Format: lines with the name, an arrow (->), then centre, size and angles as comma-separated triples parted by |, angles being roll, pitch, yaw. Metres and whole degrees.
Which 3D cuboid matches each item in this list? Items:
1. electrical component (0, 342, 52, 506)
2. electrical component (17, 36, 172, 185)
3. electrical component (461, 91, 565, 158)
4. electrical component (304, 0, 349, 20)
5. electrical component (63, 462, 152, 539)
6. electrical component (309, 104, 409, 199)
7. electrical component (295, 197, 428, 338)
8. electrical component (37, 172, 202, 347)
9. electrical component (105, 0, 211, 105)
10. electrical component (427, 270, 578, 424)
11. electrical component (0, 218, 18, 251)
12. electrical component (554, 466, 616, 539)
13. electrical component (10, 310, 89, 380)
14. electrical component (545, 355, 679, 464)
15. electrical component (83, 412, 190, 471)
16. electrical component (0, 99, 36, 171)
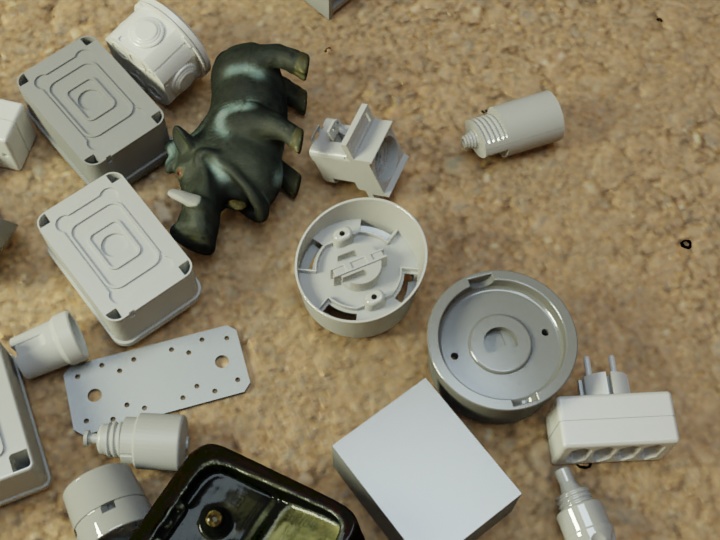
electrical component -> -0.288, 0.118, 0.759 | 0.109, 0.056, 0.108 | -20, 66, -11
electrical component -> -0.215, -0.123, 0.877 | 0.078, 0.057, 0.113 | -37, 71, -17
electrical component -> 0.123, -0.117, 0.890 | 0.081, 0.043, 0.043 | -18, 66, -10
electrical component -> -0.072, -0.324, 0.950 | 0.186, 0.105, 0.060 | 42, 70, 17
electrical component -> -0.173, 0.166, 0.741 | 0.055, 0.055, 0.047 | -26, 64, -13
electrical component -> -0.002, -0.093, 0.862 | 0.064, 0.081, 0.042 | 13, 63, 30
electrical component -> 0.000, 0.000, 0.819 | 0.099, 0.064, 0.099 | 1, 64, -1
electrical component -> -0.183, -0.007, 0.821 | 0.078, 0.057, 0.113 | -35, 70, -16
electrical component -> -0.168, -0.181, 0.894 | 0.080, 0.080, 0.051 | 38, 74, 16
electrical component -> 0.101, 0.061, 0.794 | 0.108, 0.060, 0.108 | 1, 64, -1
electrical component -> -0.317, -0.035, 0.813 | 0.099, 0.099, 0.064 | 20, 72, 8
electrical component -> 0.154, 0.169, 0.758 | 0.035, 0.035, 0.061 | -16, 63, -9
electrical component -> -0.231, 0.057, 0.800 | 0.046, 0.040, 0.040 | -23, 67, -6
electrical component -> 0.180, 0.098, 0.786 | 0.083, 0.047, 0.075 | -2, 64, -3
electrical component -> -0.158, 0.122, 0.769 | 0.078, 0.040, 0.040 | 3, 64, 0
electrical component -> -0.319, -0.100, 0.868 | 0.083, 0.047, 0.075 | 13, 65, 5
